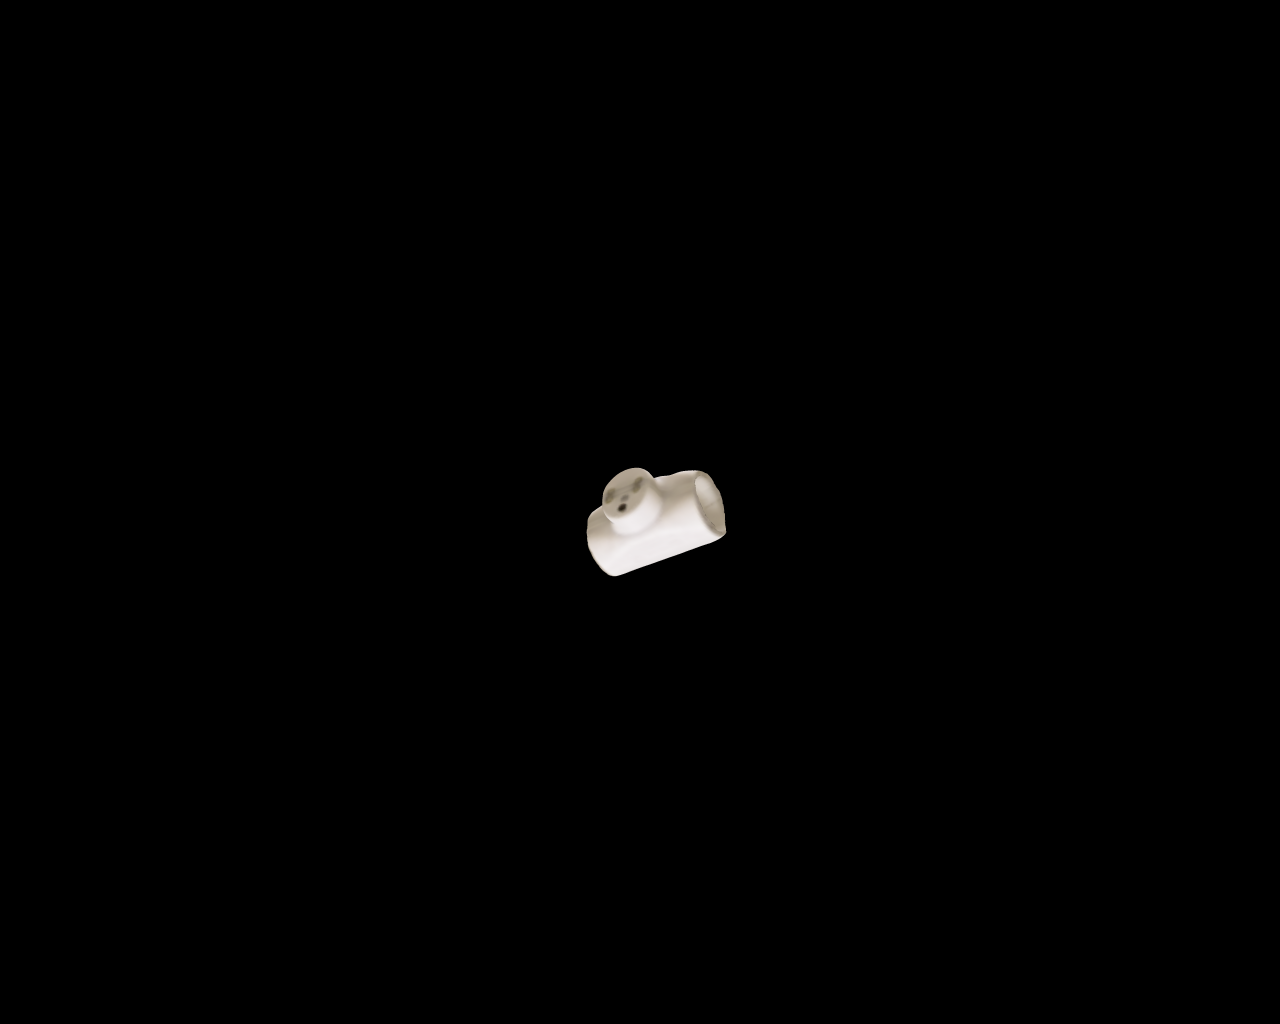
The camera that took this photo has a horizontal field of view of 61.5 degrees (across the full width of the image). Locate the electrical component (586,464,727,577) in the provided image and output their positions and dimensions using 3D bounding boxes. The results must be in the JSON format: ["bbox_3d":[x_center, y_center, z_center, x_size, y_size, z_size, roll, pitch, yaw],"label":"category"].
[{"bbox_3d":[0.001,-0.003,0.650,0.077,0.044,0.079,-22,-45,24],"label":"electrical component"}]
